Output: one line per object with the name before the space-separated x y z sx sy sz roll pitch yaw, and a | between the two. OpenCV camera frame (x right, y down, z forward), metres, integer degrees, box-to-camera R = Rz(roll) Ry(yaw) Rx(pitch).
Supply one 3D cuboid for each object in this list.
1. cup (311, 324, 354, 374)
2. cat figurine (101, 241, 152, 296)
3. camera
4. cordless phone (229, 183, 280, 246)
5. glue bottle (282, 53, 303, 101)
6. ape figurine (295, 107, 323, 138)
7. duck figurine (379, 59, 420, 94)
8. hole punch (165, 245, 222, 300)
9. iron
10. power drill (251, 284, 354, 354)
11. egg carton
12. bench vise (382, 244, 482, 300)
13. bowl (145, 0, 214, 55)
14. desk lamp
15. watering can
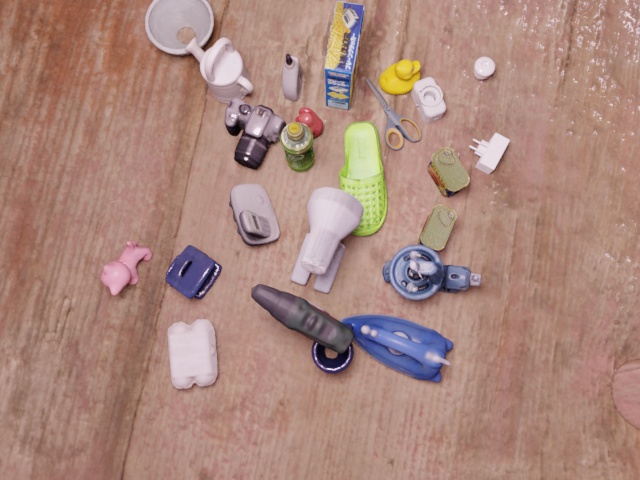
cup | 0.035 0.236 1.278 0.091 0.095 0.118 33 84 5
cat figurine | -0.448 0.060 1.298 0.067 0.118 0.128 23 83 4
camera | -0.166 -0.248 1.345 0.143 0.101 0.137 22 83 4
cordless phone | -0.155 -0.065 1.277 0.094 0.185 0.147 -22 82 -2
glue bottle | -0.066 -0.389 1.327 0.037 0.173 0.078 11 82 3
ape figurine | -0.031 -0.278 1.352 0.076 0.092 0.078 21 83 4
duck figurine | 0.193 -0.398 1.368 0.104 0.086 0.077 -19 82 -2
hole punch | -0.295 0.074 1.307 0.101 0.091 0.109 32 84 5
iron | 0.164 0.224 1.254 0.258 0.141 0.119 20 83 4
power drill | -0.037 0.167 1.231 0.229 0.208 0.076 28 83 5
egg carton | -0.286 0.257 1.293 0.107 0.069 0.150 -8 82 0
bench vise | 0.245 0.060 1.236 0.207 0.220 0.121 -11 82 0
bowl | -0.335 -0.519 1.399 0.167 0.075 0.167 0 82 1
desk lamp | 0.011 0.004 1.251 0.118 0.213 0.203 19 83 4
watering can | -0.232 -0.399 1.321 0.172 0.194 0.101 13 82 3
